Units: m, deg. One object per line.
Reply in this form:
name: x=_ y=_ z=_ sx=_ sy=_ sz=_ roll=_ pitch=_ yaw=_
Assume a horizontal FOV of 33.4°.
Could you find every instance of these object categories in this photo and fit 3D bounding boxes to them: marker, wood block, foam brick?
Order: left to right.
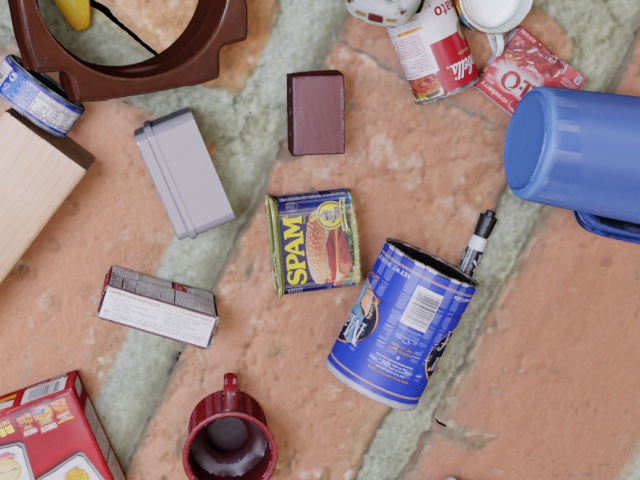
wood block: x=-0.310 y=-0.017 z=0.995 sx=0.090 sy=0.091 sz=0.206 roll=37 pitch=96 yaw=-13
foam brick: x=-0.004 y=-0.123 z=1.026 sx=0.051 sy=0.053 sz=0.078 roll=-2 pitch=103 yaw=-6
marker: x=0.152 y=0.026 z=1.095 sx=0.020 sy=0.020 sz=0.121 roll=20 pitch=100 yaw=-11

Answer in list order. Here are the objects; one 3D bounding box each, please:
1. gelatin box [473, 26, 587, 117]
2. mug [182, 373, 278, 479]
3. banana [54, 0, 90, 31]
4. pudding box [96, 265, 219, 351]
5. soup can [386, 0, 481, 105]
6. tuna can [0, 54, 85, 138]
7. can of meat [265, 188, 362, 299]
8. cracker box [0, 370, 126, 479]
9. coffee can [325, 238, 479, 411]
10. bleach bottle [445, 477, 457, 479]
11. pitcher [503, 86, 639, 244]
gelatin box: x=0.206 y=-0.156 z=1.054 sx=0.089 sy=0.030 sz=0.073 roll=36 pitch=97 yaw=-13
mug: x=-0.092 y=0.190 z=1.072 sx=0.093 sy=0.081 sz=0.117 roll=-2 pitch=103 yaw=-6
banana: x=-0.219 y=-0.294 z=0.970 sx=0.069 sy=0.037 sz=0.198 roll=17 pitch=100 yaw=-9
pudding box: x=-0.156 y=0.065 z=1.032 sx=0.113 sy=0.090 sz=0.039 roll=16 pitch=99 yaw=-10
soup can: x=0.103 y=-0.189 z=1.015 sx=0.068 sy=0.068 sz=0.102 roll=-24 pitch=104 yaw=-1
tuna can: x=-0.259 y=-0.132 z=0.978 sx=0.086 sy=0.086 sz=0.034 roll=37 pitch=95 yaw=-13
can of meat: x=-0.007 y=0.001 z=1.053 sx=0.084 sy=0.057 sz=0.102 roll=-7 pitch=104 yaw=-8
cracker box: x=-0.281 y=0.257 z=1.071 sx=0.164 sy=0.072 sz=0.213 roll=-20 pitch=105 yaw=-1
coffee can: x=0.080 y=0.083 z=1.056 sx=0.102 sy=0.103 sz=0.140 roll=24 pitch=99 yaw=-11
bleach bottle: x=0.065 y=0.303 z=1.126 sx=0.250 sy=0.068 sz=0.102 roll=-18 pitch=106 yaw=-5
pitcher: x=0.302 y=-0.069 z=1.026 sx=0.242 sy=0.145 sz=0.149 roll=7 pitch=95 yaw=-14
